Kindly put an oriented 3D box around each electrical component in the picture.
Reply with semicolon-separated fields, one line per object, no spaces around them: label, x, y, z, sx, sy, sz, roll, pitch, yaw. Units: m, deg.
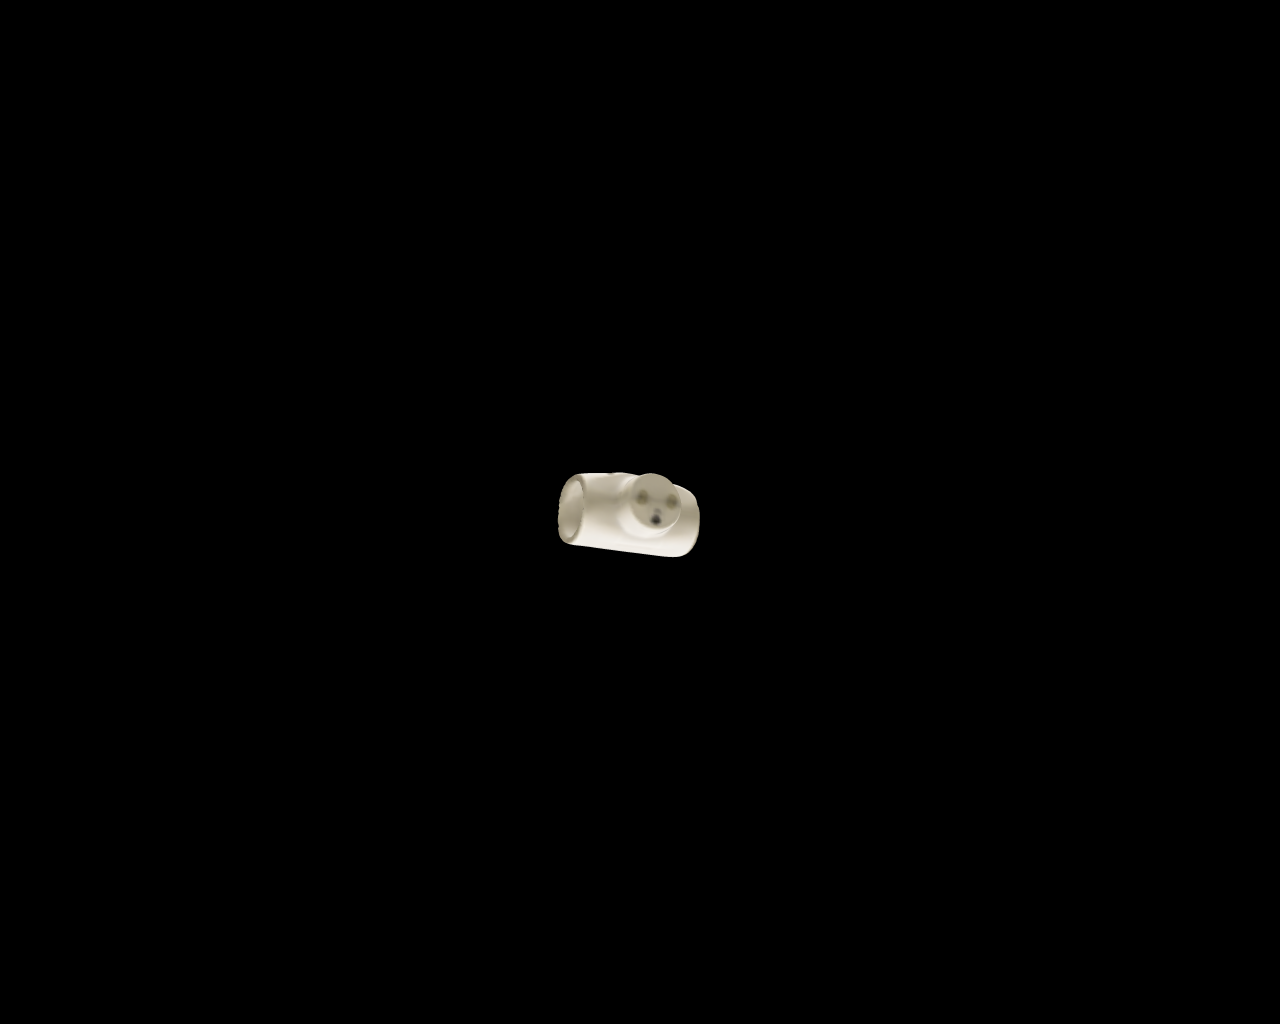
electrical component;0.001;-0.003;0.650;0.077;0.043;0.079;8;-19;-24
